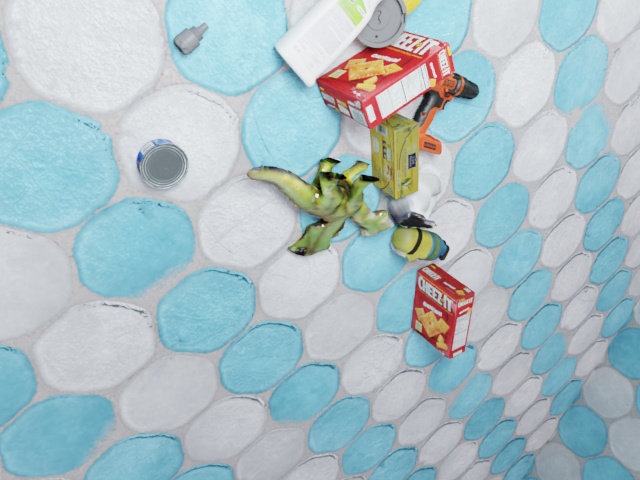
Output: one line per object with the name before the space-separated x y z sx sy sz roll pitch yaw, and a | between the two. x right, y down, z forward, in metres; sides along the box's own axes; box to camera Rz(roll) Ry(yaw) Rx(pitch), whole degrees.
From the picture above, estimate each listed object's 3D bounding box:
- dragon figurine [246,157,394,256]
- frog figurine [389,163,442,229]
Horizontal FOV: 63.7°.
dragon figurine | 0.003 -0.056 1.118 0.411 0.124 0.238 -2 125 -32
frog figurine | 0.233 -0.113 1.258 0.137 0.121 0.162 17 69 -30
